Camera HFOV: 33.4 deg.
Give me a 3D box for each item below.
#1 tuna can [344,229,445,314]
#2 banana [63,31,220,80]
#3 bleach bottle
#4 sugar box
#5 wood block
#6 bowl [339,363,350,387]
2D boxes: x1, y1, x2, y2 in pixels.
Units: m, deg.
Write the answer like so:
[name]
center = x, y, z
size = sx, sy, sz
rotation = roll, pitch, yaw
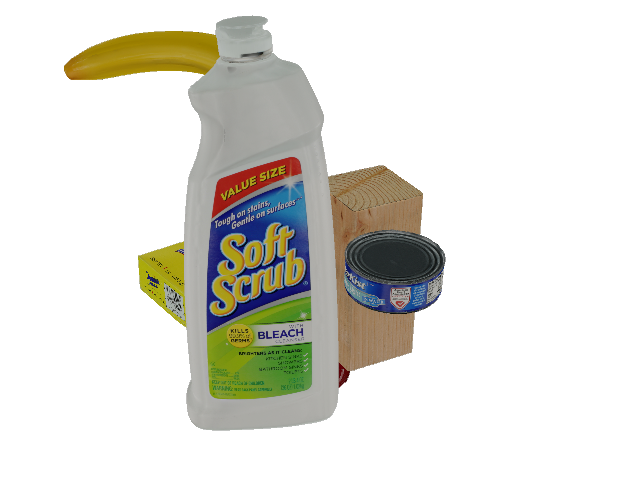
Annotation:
[tuna can]
center = 0.063, 0.026, 0.912
size = 0.086, 0.034, 0.086
rotation = 1, 31, -1
[banana]
center = -0.138, -0.165, 0.981
size = 0.198, 0.037, 0.069
rotation = 9, 46, 17
[bleach bottle]
center = -0.044, -0.008, 0.646
size = 0.102, 0.251, 0.068
rotation = -4, 24, 2
[sugar box]
center = -0.082, 0.024, 1.064
size = 0.175, 0.048, 0.093
rotation = -22, 37, -31
[wood block]
center = 0.051, 0.032, 1.213
size = 0.090, 0.206, 0.090
rotation = -14, 32, -24
[bowl]
center = -0.045, 0.179, 1.342
size = 0.162, 0.055, 0.162
rotation = 3, 21, -2
